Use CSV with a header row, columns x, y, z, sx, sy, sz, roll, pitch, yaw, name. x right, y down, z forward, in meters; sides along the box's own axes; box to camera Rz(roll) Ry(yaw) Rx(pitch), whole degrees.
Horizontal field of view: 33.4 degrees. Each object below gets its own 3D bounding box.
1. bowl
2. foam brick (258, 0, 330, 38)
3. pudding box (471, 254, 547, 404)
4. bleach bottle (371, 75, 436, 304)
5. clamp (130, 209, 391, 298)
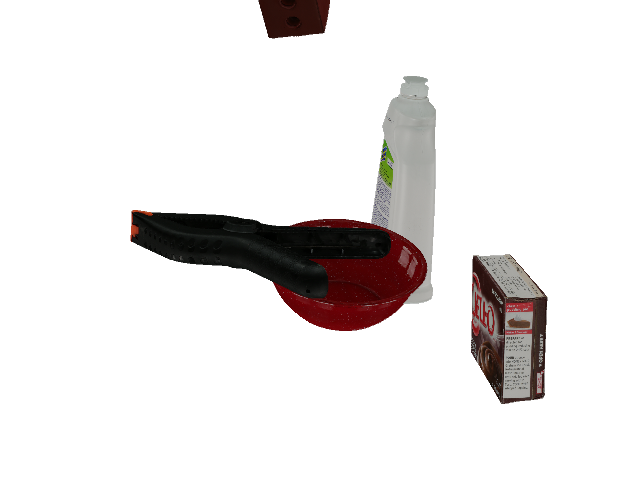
x,y,z,sx,sy,sz,roll,pitch,yaw,name
0.021,0.040,1.041,0.162,0.055,0.162,3,30,-2,bowl
-0.026,-0.222,0.927,0.053,0.051,0.078,-4,-41,12,foam brick
0.152,0.069,0.870,0.039,0.090,0.113,-4,16,-6,pudding box
0.099,-0.060,1.223,0.068,0.251,0.103,-2,23,-16,bleach bottle
-0.060,0.005,0.842,0.210,0.036,0.164,7,12,13,clamp
